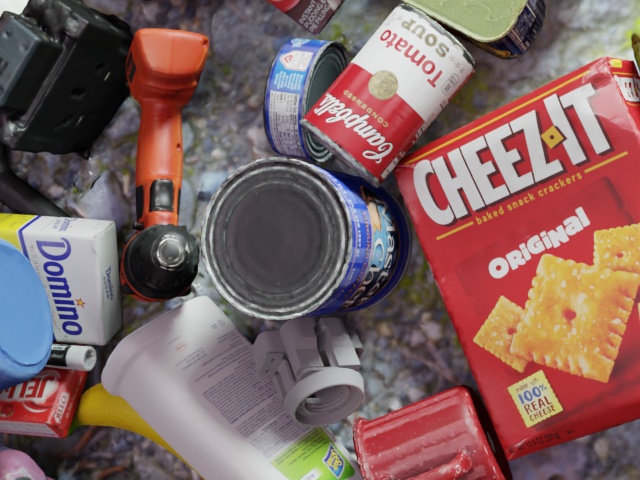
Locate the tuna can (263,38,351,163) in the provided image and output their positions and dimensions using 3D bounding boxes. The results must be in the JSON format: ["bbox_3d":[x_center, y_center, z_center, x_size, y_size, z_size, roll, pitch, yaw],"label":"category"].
[{"bbox_3d":[-0.008,-0.100,0.756,0.034,0.086,0.086,11,93,21],"label":"tuna can"}]

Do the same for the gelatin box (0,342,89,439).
[{"bbox_3d":[-0.231,0.115,0.843,0.089,0.030,0.073,0,55,24],"label":"gelatin box"}]

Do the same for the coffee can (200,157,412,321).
[{"bbox_3d":[-0.005,0.001,0.723,0.103,0.140,0.103,0,89,20],"label":"coffee can"}]

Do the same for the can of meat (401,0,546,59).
[{"bbox_3d":[0.099,-0.167,0.718,0.102,0.083,0.057,32,99,18],"label":"can of meat"}]

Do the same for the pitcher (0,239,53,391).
[{"bbox_3d":[-0.328,0.076,0.772,0.243,0.149,0.145,-18,99,15],"label":"pitcher"}]

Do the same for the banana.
[{"bbox_3d":[-0.114,0.153,0.819,0.198,0.037,0.070,20,125,22],"label":"banana"}]

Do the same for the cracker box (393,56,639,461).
[{"bbox_3d":[0.160,0.014,0.685,0.164,0.072,0.214,-26,81,30],"label":"cracker box"}]

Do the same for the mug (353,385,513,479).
[{"bbox_3d":[0.075,0.148,0.707,0.081,0.117,0.093,-25,83,13],"label":"mug"}]

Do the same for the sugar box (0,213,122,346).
[{"bbox_3d":[-0.246,0.028,0.835,0.176,0.048,0.093,4,110,13],"label":"sugar box"}]

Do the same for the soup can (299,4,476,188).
[{"bbox_3d":[0.044,-0.094,0.696,0.068,0.068,0.102,41,92,16],"label":"soup can"}]

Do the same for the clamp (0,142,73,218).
[{"bbox_3d":[-0.281,-0.054,0.882,0.165,0.036,0.210,-16,87,18],"label":"clamp"}]

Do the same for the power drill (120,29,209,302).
[{"bbox_3d":[-0.112,-0.049,0.757,0.057,0.185,0.187,5,82,-15],"label":"power drill"}]

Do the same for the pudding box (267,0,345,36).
[{"bbox_3d":[-0.006,-0.210,0.722,0.090,0.039,0.114,36,122,-4],"label":"pudding box"}]

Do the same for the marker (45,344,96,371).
[{"bbox_3d":[-0.230,0.088,0.829,0.121,0.020,0.020,2,90,22],"label":"marker"}]

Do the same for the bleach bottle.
[{"bbox_3d":[-0.036,0.156,0.754,0.251,0.102,0.068,45,134,15],"label":"bleach bottle"}]
